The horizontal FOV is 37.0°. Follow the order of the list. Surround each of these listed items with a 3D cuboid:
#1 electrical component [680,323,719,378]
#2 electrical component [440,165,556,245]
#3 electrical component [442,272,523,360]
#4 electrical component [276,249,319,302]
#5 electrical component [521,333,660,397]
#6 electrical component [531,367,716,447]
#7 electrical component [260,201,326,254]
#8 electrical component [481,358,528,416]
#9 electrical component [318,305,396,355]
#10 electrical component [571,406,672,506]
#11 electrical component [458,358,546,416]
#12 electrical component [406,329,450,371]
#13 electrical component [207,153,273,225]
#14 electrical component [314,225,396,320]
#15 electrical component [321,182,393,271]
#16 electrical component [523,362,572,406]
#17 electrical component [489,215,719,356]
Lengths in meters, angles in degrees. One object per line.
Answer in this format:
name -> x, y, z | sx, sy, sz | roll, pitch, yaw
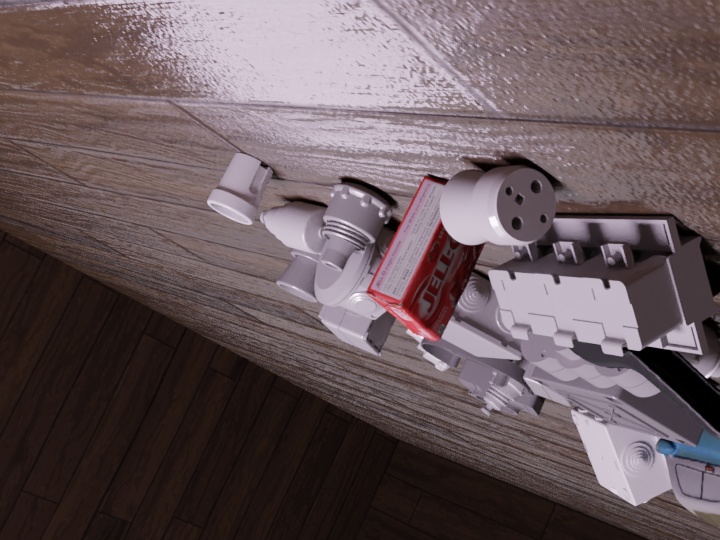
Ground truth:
electrical component -> 0.226, 0.056, 0.732 | 0.062, 0.048, 0.048 | 24, 172, -32
electrical component -> 0.078, -0.036, 0.610 | 0.045, 0.045, 0.055 | 30, 168, -25
electrical component -> 0.093, 0.035, 0.919 | 0.100, 0.048, 0.100 | 28, 169, -16
electrical component -> -0.050, -0.002, 1.046 | 0.045, 0.055, 0.045 | 24, 170, 5
electrical component -> 0.168, 0.052, 0.817 | 0.074, 0.052, 0.138 | 31, 168, -27
electrical component -> 0.220, 0.095, 0.898 | 0.109, 0.056, 0.109 | 30, 169, -28
electrical component -> -0.055, -0.039, 0.918 | 0.078, 0.040, 0.040 | 16, 166, 42
electrical component -> 0.155, 0.119, 1.129 | 0.040, 0.078, 0.040 | 39, 175, 4
electrical component -> 0.001, 0.048, 1.158 | 0.061, 0.061, 0.096 | 22, 169, 19
electrical component -> 0.247, 0.166, 1.013 | 0.100, 0.048, 0.099 | -164, 51, -79
electrical component -> 0.159, 0.122, 1.180 | 0.089, 0.055, 0.050 | 20, 169, 24
electrical component -> 0.081, 0.077, 1.174 | 0.062, 0.048, 0.048 | 32, 170, 1
electrical component -> -0.095, -0.065, 0.862 | 0.040, 0.046, 0.040 | 24, 170, 5
electrical component -> 0.002, -0.003, 0.858 | 0.051, 0.080, 0.080 | 24, 171, -24
electrical component -> -0.008, -0.030, 0.790 | 0.048, 0.062, 0.048 | 24, 170, 5
electrical component -> 0.200, 0.100, 1.001 | 0.077, 0.047, 0.065 | 19, 168, 23
electrical component -> 0.135, 0.011, 0.623 | 0.121, 0.063, 0.078 | 6, 118, 60
